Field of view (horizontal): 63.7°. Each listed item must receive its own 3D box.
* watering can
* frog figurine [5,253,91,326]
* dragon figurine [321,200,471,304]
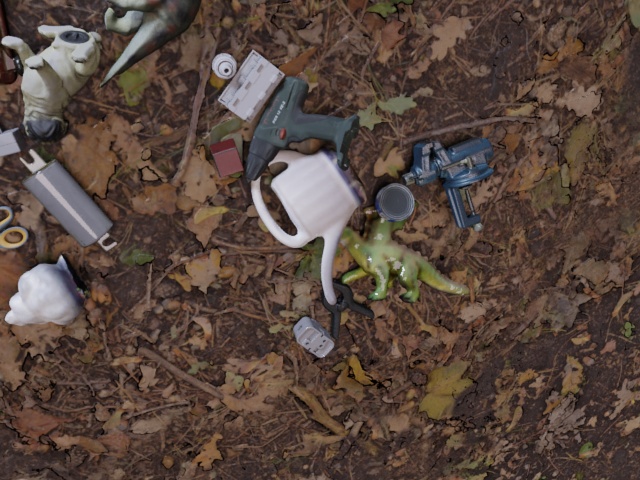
[{"bbox_3d":[0.003,-0.056,1.103,0.225,0.104,0.348,-34,89,-2],"label":"watering can"},{"bbox_3d":[-0.563,0.123,1.041,0.160,0.125,0.134,-32,136,-14],"label":"frog figurine"},{"bbox_3d":[0.185,0.014,1.219,0.410,0.123,0.241,3,101,-16],"label":"dragon figurine"}]
